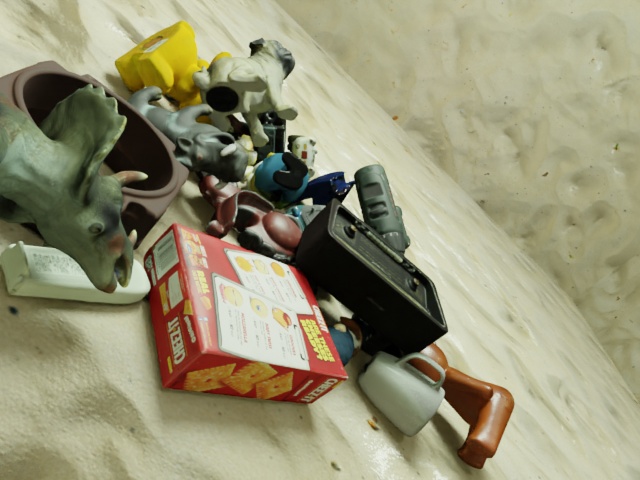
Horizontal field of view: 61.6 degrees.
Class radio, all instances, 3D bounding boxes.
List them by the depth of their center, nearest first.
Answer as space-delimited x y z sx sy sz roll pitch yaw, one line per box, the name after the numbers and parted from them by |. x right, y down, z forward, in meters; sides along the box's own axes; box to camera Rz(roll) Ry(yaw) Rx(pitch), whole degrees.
0.075 0.051 0.768 0.229 0.073 0.131 40 24 -17 | radio

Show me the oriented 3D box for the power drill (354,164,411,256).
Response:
0.123 -0.017 1.018 0.207 0.086 0.232 17 57 -71 | power drill

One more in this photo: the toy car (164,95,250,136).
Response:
-0.199 -0.236 0.972 0.202 0.053 0.089 43 25 -15 | toy car

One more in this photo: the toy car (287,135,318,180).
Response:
-0.035 -0.148 0.995 0.056 0.073 0.202 3 3 -4 | toy car

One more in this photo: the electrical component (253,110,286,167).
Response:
-0.090 -0.185 0.976 0.058 0.114 0.134 1 17 -2 | electrical component

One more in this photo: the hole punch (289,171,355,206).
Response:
0.000 -0.084 1.006 0.092 0.115 0.142 41 21 4 | hole punch

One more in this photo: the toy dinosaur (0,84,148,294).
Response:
-0.303 -0.089 0.367 0.405 0.131 0.192 28 36 -16 | toy dinosaur

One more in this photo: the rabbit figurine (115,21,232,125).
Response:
-0.218 -0.249 0.868 0.162 0.122 0.173 -55 130 -35 | rabbit figurine

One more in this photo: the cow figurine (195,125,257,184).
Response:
-0.156 -0.138 0.866 0.098 0.068 0.167 33 25 -19 | cow figurine

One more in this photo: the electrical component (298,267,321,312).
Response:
-0.017 0.071 0.770 0.045 0.078 0.102 18 21 -7 | electrical component

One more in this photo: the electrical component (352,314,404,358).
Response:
0.096 0.148 0.837 0.047 0.075 0.119 35 28 -26 | electrical component

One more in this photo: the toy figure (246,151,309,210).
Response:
-0.066 -0.090 0.858 0.089 0.082 0.180 55 -18 -13 | toy figure

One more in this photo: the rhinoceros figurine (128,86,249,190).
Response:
-0.184 -0.136 0.722 0.190 0.073 0.112 24 32 0 | rhinoceros figurine

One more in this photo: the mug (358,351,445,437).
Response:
0.113 0.200 0.745 0.107 0.109 0.081 36 26 6 | mug

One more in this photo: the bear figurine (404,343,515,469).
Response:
0.194 0.239 0.835 0.196 0.120 0.132 27 61 16 | bear figurine

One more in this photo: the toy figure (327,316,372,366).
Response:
0.030 0.138 0.740 0.058 0.064 0.154 50 21 10 | toy figure

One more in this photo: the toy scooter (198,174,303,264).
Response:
-0.100 -0.016 0.748 0.184 0.075 0.135 39 23 -13 | toy scooter

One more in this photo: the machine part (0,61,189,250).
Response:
-0.252 -0.089 0.576 0.201 0.087 0.201 42 22 -18 | machine part

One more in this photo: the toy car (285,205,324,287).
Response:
-0.002 -0.003 0.871 0.109 0.103 0.162 21 32 -47 | toy car

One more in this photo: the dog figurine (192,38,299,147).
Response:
-0.121 -0.269 0.858 0.172 0.121 0.191 35 39 -45 | dog figurine
